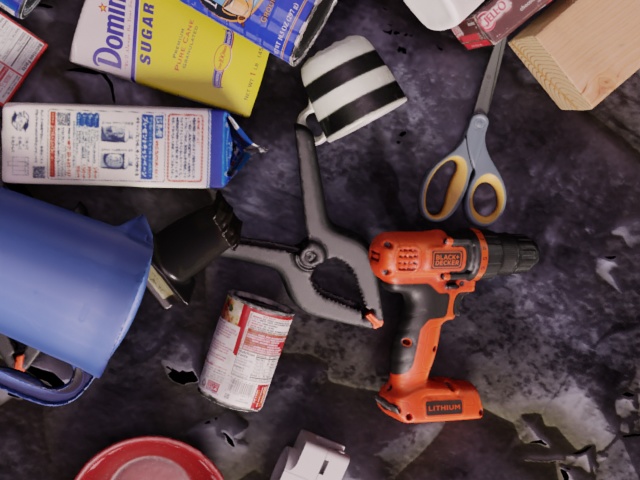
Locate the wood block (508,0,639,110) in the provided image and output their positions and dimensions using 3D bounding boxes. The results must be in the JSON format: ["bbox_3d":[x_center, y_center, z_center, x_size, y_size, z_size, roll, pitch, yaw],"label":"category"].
[{"bbox_3d":[0.297,-0.225,1.024,0.206,0.090,0.091,-41,99,0],"label":"wood block"}]

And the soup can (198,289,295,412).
[{"bbox_3d":[-0.072,0.107,1.029,0.068,0.068,0.102,18,94,-8],"label":"soup can"}]

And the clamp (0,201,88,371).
[{"bbox_3d":[-0.274,0.039,1.016,0.120,0.039,0.171,-7,97,-2],"label":"clamp"}]

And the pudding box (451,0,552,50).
[{"bbox_3d":[0.183,-0.229,1.011,0.113,0.090,0.039,-38,101,-2],"label":"pudding box"}]

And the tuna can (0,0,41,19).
[{"bbox_3d":[-0.262,-0.243,0.963,0.033,0.086,0.086,33,92,-10],"label":"tuna can"}]

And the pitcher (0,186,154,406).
[{"bbox_3d":[-0.278,0.028,0.932,0.242,0.149,0.145,22,133,-9],"label":"pitcher"}]

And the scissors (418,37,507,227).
[{"bbox_3d":[0.170,-0.100,1.060,0.096,0.016,0.202,30,92,-10],"label":"scissors"}]

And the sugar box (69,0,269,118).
[{"bbox_3d":[-0.138,-0.185,1.002,0.176,0.048,0.093,16,93,-9],"label":"sugar box"}]

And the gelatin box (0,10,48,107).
[{"bbox_3d":[-0.308,-0.177,0.985,0.089,0.030,0.073,34,94,-24],"label":"gelatin box"}]

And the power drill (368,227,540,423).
[{"bbox_3d":[0.128,0.080,1.045,0.184,0.057,0.188,0,98,-23],"label":"power drill"}]

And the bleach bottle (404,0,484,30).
[{"bbox_3d":[0.169,-0.310,0.993,0.250,0.068,0.102,-46,111,-17],"label":"bleach bottle"}]

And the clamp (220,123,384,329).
[{"bbox_3d":[-0.007,0.001,1.034,0.210,0.036,0.165,39,103,-10],"label":"clamp"}]

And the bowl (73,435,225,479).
[{"bbox_3d":[-0.166,0.262,1.042,0.162,0.055,0.162,-1,96,-6],"label":"bowl"}]

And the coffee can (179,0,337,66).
[{"bbox_3d":[-0.059,-0.232,0.942,0.140,0.103,0.103,30,92,2],"label":"coffee can"}]
